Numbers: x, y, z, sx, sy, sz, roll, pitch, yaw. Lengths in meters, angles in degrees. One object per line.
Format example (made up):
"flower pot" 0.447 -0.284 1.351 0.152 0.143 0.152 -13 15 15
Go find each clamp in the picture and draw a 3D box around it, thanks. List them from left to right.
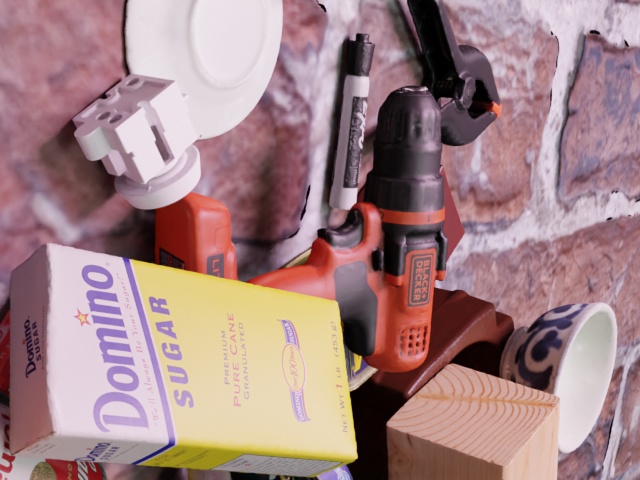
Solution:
"clamp" 0.097 -0.125 0.812 0.171 0.039 0.120 -10 116 -60

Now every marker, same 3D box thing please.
"marker" 0.022 -0.081 0.736 0.020 0.020 0.121 -12 113 -53

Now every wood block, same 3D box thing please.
"wood block" 0.110 0.206 0.764 0.090 0.091 0.206 -34 129 -45

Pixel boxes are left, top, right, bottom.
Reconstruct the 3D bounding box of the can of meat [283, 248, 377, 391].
"can of meat" 0.019 0.045 0.752 0.101 0.058 0.084 -34 127 -45

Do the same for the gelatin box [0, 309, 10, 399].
"gelatin box" -0.131 0.060 0.562 0.073 0.030 0.089 -61 143 -18

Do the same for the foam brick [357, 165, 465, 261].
"foam brick" 0.068 -0.017 0.800 0.053 0.051 0.078 -54 141 -26

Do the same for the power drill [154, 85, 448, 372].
"power drill" -0.004 0.001 0.641 0.187 0.057 0.184 -6 105 -30

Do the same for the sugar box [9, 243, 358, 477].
"sugar box" -0.064 0.064 0.530 0.175 0.048 0.093 15 57 -40

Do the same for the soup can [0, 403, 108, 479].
"soup can" -0.158 0.113 0.510 0.068 0.069 0.102 -63 144 -17

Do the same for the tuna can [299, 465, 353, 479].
"tuna can" -0.018 0.172 0.721 0.033 0.086 0.086 -22 121 -53
